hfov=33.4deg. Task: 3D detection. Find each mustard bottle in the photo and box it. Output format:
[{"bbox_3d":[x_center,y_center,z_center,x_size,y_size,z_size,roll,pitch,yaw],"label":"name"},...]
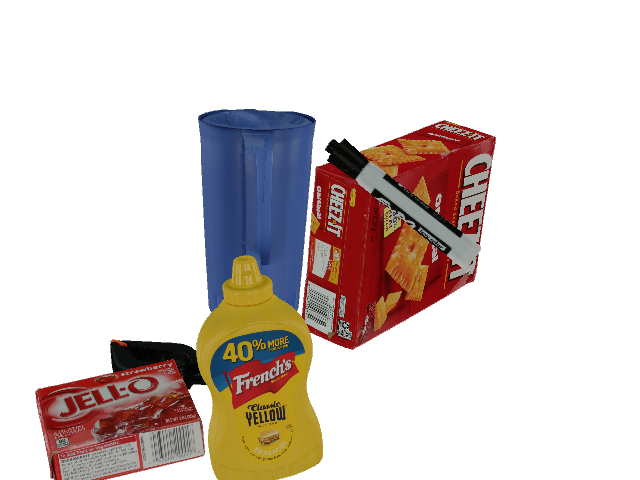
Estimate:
[{"bbox_3d":[-0.053,0.105,0.889,0.096,0.191,0.058,-9,19,-10],"label":"mustard bottle"}]

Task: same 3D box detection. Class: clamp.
[{"bbox_3d":[-0.150,0.139,1.085,0.210,0.036,0.164,9,17,33],"label":"clamp"}]

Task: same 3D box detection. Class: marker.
[{"bbox_3d":[0.053,-0.026,0.701,0.121,0.020,0.020,39,1,2],"label":"marker"}]

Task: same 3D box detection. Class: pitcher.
[{"bbox_3d":[-0.076,-0.026,1.231,0.145,0.243,0.148,15,21,39],"label":"pitcher"}]

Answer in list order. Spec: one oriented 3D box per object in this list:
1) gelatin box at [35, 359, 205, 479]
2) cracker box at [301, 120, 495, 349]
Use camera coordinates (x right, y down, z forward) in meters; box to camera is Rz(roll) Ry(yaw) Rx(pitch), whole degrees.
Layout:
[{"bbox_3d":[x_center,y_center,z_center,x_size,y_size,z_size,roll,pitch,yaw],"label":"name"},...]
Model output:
[{"bbox_3d":[-0.121,0.108,0.638,0.089,0.030,0.073,-10,25,-17],"label":"gelatin box"},{"bbox_3d":[0.078,-0.010,1.014,0.072,0.164,0.213,23,29,33],"label":"cracker box"}]
